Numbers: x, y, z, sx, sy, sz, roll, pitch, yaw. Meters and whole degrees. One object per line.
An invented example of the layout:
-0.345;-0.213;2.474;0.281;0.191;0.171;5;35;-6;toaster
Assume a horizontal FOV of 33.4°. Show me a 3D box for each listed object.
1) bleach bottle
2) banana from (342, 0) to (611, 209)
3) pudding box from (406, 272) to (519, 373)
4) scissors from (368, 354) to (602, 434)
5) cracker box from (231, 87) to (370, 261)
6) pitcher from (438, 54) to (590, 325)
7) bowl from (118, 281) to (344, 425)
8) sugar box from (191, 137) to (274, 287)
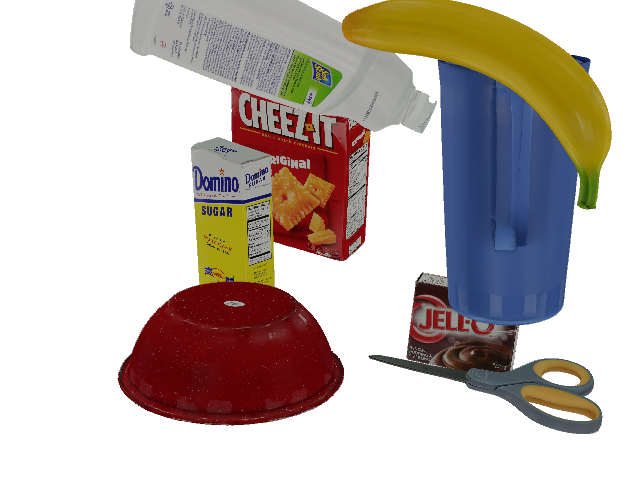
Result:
-0.027;-0.148;0.869;0.251;0.068;0.103;25;-33;0;bleach bottle
0.103;-0.103;0.646;0.198;0.069;0.037;39;0;19;banana
0.151;0.089;1.119;0.113;0.090;0.039;9;21;13;pudding box
0.152;0.115;0.935;0.202;0.016;0.096;20;33;21;scissors
-0.026;-0.094;1.324;0.164;0.214;0.072;17;36;23;cracker box
0.170;-0.048;0.966;0.149;0.243;0.145;-11;18;-34;pitcher
-0.062;0.070;0.757;0.162;0.055;0.162;1;18;-1;bowl
-0.092;-0.013;1.127;0.048;0.176;0.093;-21;29;-36;sugar box
